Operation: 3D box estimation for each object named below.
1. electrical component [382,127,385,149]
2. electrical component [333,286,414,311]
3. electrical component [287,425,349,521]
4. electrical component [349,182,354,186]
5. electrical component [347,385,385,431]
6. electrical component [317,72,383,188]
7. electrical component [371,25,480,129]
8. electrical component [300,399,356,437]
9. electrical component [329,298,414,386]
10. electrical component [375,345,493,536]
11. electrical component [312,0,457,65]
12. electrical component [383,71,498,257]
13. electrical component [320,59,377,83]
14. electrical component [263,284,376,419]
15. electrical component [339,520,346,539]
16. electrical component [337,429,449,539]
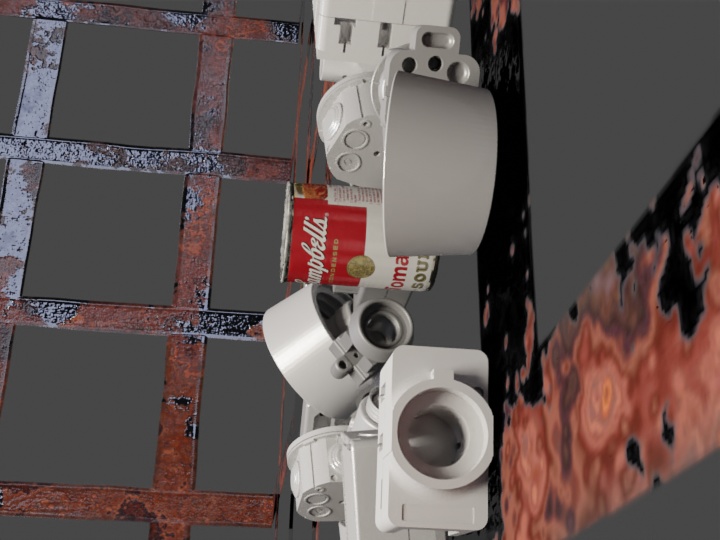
[{"bbox_3d":[0.035,-0.106,0.739,0.040,0.040,0.078,102,170,-49],"label":"electrical component"},{"bbox_3d":[0.000,0.000,0.815,0.065,0.077,0.047,108,165,-64],"label":"electrical component"},{"bbox_3d":[-0.017,0.161,0.852,0.080,0.080,0.051,102,164,-50],"label":"electrical component"},{"bbox_3d":[0.011,-0.090,0.927,0.079,0.043,0.077,102,170,-49],"label":"electrical component"},{"bbox_3d":[0.020,0.098,0.730,0.048,0.048,0.062,-96,19,-58],"label":"electrical component"},{"bbox_3d":[0.009,-0.102,0.798,0.080,0.080,0.051,101,166,-46],"label":"electrical component"},{"bbox_3d":[0.038,-0.107,0.647,0.057,0.058,0.078,-123,37,-75],"label":"electrical component"},{"bbox_3d":[-0.018,0.126,0.939,0.076,0.066,0.047,-109,25,-74],"label":"electrical component"},{"bbox_3d":[0.011,0.050,0.780,0.048,0.066,0.055,51,152,10],"label":"electrical component"},{"bbox_3d":[0.037,0.087,0.549,0.055,0.050,0.089,112,162,-71],"label":"electrical component"},{"bbox_3d":[0.014,-0.202,0.772,0.150,0.089,0.061,-97,13,-59],"label":"electrical component"},{"bbox_3d":[0.038,-0.055,0.576,0.099,0.064,0.099,-176,90,-83],"label":"electrical component"},{"bbox_3d":[0.011,-0.167,0.832,0.079,0.077,0.044,-163,78,-83],"label":"electrical component"},{"bbox_3d":[-0.019,0.057,0.856,0.060,0.108,0.108,-38,27,18],"label":"electrical component"},{"bbox_3d":[0.012,0.164,0.745,0.066,0.048,0.055,169,113,-83],"label":"electrical component"},{"bbox_3d":[0.022,0.142,0.628,0.062,0.061,0.096,155,111,-82],"label":"electrical component"}]
